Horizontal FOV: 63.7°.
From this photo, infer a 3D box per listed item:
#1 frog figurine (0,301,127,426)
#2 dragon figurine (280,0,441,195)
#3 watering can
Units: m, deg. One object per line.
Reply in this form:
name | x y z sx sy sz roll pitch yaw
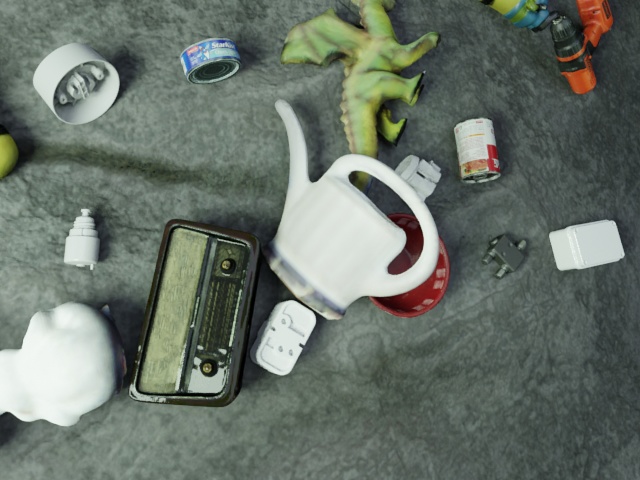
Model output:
frog figurine | -0.315 0.148 0.597 0.160 0.123 0.136 -11 102 -33
dragon figurine | 0.048 -0.271 0.851 0.243 0.120 0.416 27 70 5
watering can | 0.002 -0.037 0.741 0.351 0.103 0.224 43 95 22
